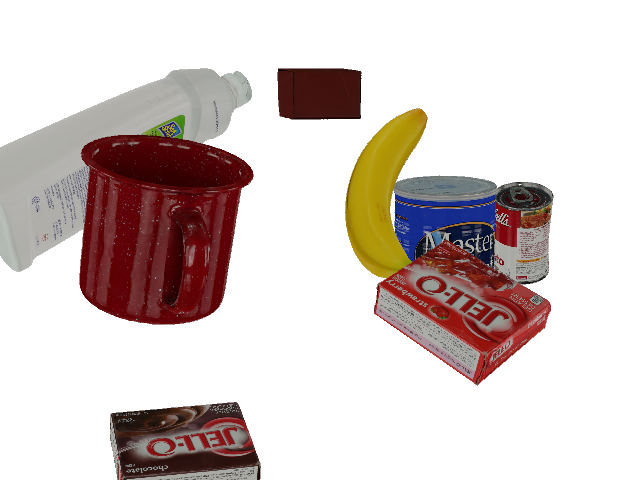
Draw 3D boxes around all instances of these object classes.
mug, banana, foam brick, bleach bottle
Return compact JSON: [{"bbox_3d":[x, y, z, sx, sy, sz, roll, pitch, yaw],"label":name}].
[{"bbox_3d":[-0.083,-0.001,0.578,0.093,0.081,0.117,0,23,-27],"label":"mug"},{"bbox_3d":[0.056,-0.038,0.892,0.069,0.197,0.037,6,-39,-4],"label":"banana"},{"bbox_3d":[-0.001,-0.155,1.126,0.078,0.051,0.053,-3,12,-19],"label":"foam brick"},{"bbox_3d":[-0.166,-0.075,0.900,0.250,0.068,0.103,-31,-29,-26],"label":"bleach bottle"}]

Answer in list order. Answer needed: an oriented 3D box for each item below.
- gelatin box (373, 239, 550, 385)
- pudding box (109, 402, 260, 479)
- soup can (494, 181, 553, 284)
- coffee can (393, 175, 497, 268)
[{"bbox_3d":[0.091,0.044,0.690,0.089,0.030,0.073,33,45,30],"label":"gelatin box"},{"bbox_3d":[-0.113,0.176,0.878,0.113,0.039,0.090,-5,25,-15],"label":"pudding box"},{"bbox_3d":[0.236,-0.009,1.248,0.068,0.102,0.068,-3,30,2],"label":"soup can"},{"bbox_3d":[0.125,0.012,1.079,0.103,0.140,0.103,-1,13,0],"label":"coffee can"}]
